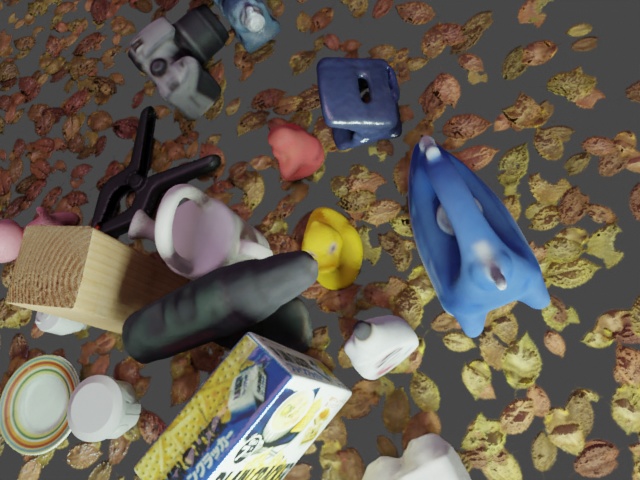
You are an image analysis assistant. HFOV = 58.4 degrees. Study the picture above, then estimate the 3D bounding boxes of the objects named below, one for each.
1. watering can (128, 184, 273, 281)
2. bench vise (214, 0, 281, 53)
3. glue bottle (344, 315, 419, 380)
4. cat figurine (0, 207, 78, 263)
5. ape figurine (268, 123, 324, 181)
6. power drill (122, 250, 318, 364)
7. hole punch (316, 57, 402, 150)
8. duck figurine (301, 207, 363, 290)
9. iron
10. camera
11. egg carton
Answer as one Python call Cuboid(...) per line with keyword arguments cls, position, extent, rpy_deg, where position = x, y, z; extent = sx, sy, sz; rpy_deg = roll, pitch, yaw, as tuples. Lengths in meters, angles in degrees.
Cuboid(cls="watering can", position=(-0.145, 0.001, 0.683), extent=(0.172, 0.194, 0.101), rpy_deg=(-12, 69, 13))
Cuboid(cls="bench vise", position=(-0.138, -0.386, 0.798), extent=(0.207, 0.220, 0.121), rpy_deg=(35, 85, 24))
Cuboid(cls="glue bottle", position=(0.058, 0.107, 0.597), extent=(0.078, 0.173, 0.037), rpy_deg=(-42, 65, 0))
Cuboid(cls="cat figurine", position=(-0.427, -0.007, 0.815), extent=(0.127, 0.118, 0.067), rpy_deg=(-30, 66, 6))
Cuboid(cls="ape figurine", position=(-0.039, -0.122, 0.748), extent=(0.076, 0.092, 0.078), rpy_deg=(10, 75, 20))
Cuboid(cls="power drill", position=(-0.084, 0.084, 0.629), extent=(0.229, 0.209, 0.075), rpy_deg=(-20, 67, 10))
Cuboid(cls="hole punch", position=(0.052, -0.186, 0.743), extent=(0.101, 0.091, 0.108), rpy_deg=(-12, 69, 13))
Cuboid(cls="duck figurine", position=(0.006, 0.002, 0.696), extent=(0.077, 0.086, 0.104), rpy_deg=(-16, 68, 11))
Cuboid(cls="iron", position=(0.150, -0.033, 0.633), extent=(0.118, 0.142, 0.258), rpy_deg=(-26, 67, 8))
Cuboid(cls="camera", position=(-0.199, -0.279, 0.846), extent=(0.137, 0.101, 0.143), rpy_deg=(-40, 65, 1))
Cuboid(cls="egg carton", position=(0.114, 0.281, 0.578), extent=(0.107, 0.069, 0.150), rpy_deg=(-31, 66, 5))
